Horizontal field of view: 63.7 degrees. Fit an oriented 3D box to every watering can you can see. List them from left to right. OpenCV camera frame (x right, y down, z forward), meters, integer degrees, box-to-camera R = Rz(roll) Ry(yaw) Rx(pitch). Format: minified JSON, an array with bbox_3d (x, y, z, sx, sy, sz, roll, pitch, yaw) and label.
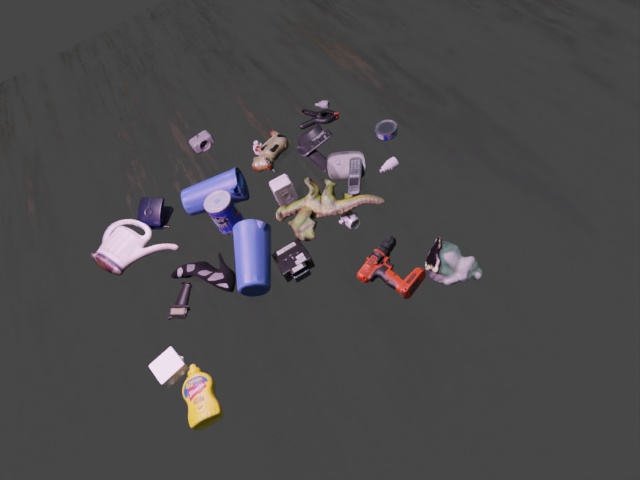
[{"bbox_3d":[-0.702,0.036,1.916,0.350,0.102,0.228,21,64,29],"label":"watering can"}]

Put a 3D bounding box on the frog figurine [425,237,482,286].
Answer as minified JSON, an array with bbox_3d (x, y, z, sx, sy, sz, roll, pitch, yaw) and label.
[{"bbox_3d":[0.408,0.077,1.569,0.159,0.120,0.141,19,45,-13],"label":"frog figurine"}]

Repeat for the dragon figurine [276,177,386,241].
[{"bbox_3d":[0.005,-0.090,1.784,0.412,0.120,0.246,14,63,39],"label":"dragon figurine"}]
